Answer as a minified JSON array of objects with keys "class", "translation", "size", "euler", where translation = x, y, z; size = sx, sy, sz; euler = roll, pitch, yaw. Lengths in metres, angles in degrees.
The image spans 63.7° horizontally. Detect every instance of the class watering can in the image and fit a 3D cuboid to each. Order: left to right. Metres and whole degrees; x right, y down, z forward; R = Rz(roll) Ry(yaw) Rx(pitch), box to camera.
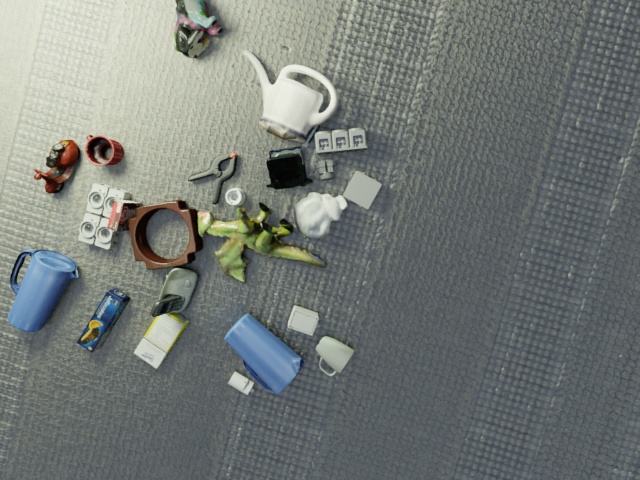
[{"class":"watering can","translation":[-0.115,-0.428,1.551],"size":[0.349,0.104,0.223],"euler":[26,95,15]}]

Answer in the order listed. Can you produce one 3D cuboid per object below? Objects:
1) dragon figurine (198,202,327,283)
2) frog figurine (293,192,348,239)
[{"class":"dragon figurine","translation":[-0.204,0.030,1.589],"size":[0.409,0.124,0.239],"euler":[39,113,-5]},{"class":"frog figurine","translation":[0.005,-0.078,1.546],"size":[0.159,0.121,0.139],"euler":[-16,73,16]}]
